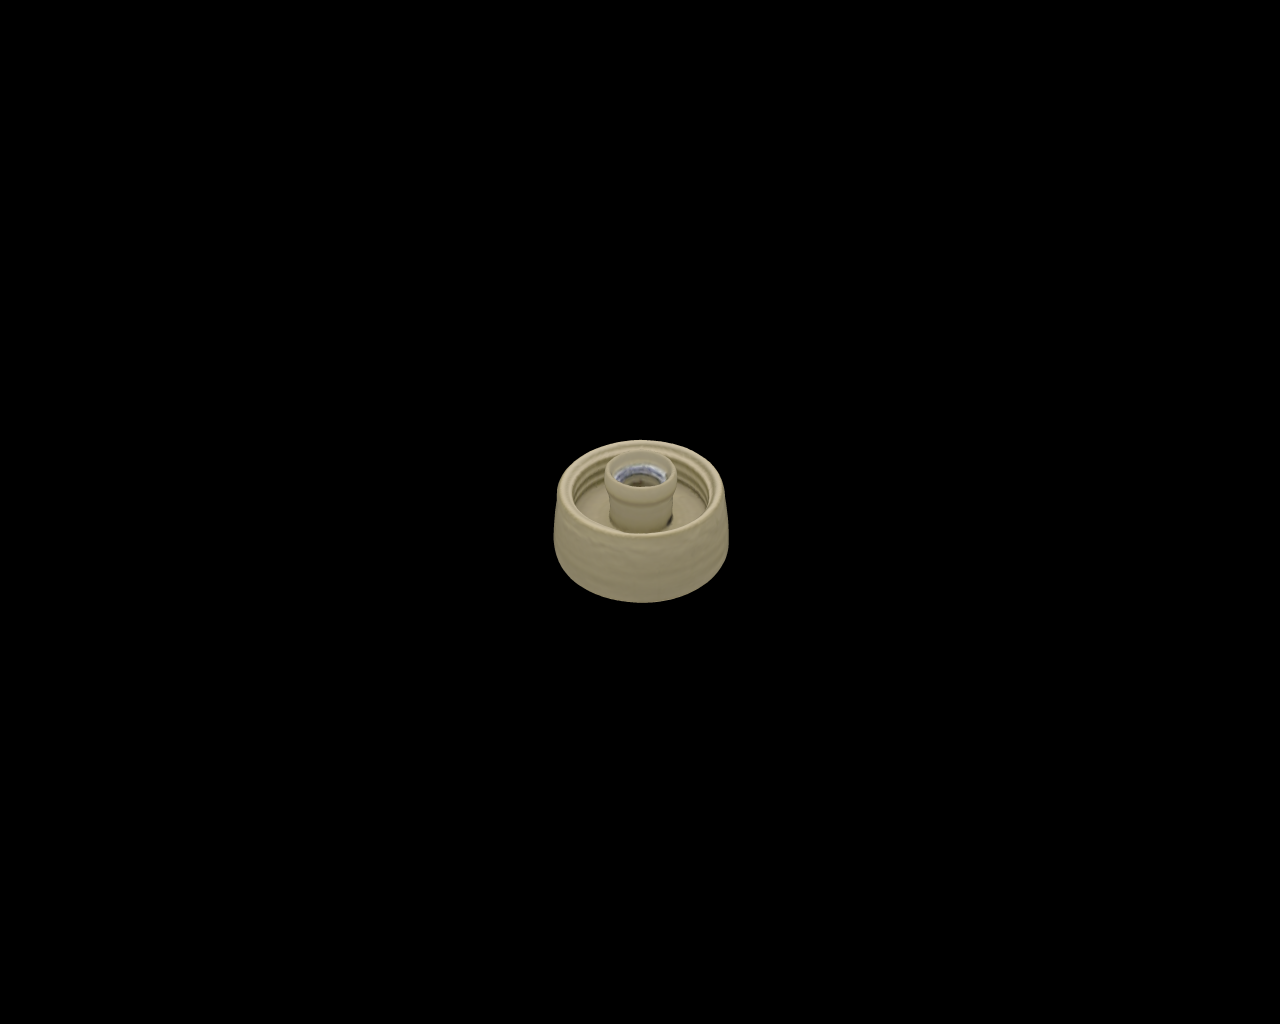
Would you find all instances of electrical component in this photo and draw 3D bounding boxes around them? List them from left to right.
[{"bbox_3d":[0.001,-0.003,0.650,0.108,0.060,0.108,0,38,0],"label":"electrical component"}]
